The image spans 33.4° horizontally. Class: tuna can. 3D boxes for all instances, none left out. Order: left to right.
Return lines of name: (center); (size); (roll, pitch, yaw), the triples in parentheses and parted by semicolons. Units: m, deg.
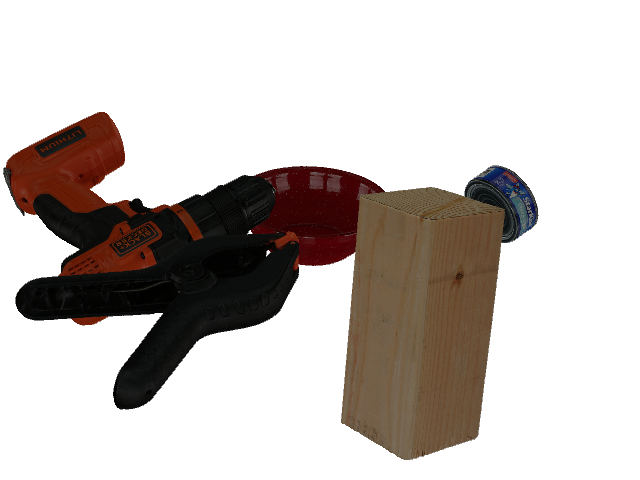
tuna can: (0.205, -0.040, 1.217); (0.033, 0.086, 0.086); (-33, 15, -24)

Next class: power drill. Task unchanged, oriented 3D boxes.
power drill: (-0.152, -0.031, 0.845); (0.184, 0.057, 0.188); (-30, 46, -22)

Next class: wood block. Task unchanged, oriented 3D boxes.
wood block: (0.085, 0.067, 0.908); (0.090, 0.206, 0.090); (-8, 20, -38)

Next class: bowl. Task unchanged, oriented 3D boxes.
bowl: (-0.009, -0.020, 1.110); (0.162, 0.055, 0.162); (2, 30, -2)

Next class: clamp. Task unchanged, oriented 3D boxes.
clamp: (-0.075, 0.039, 0.614); (0.171, 0.039, 0.120); (-18, 43, -26)
